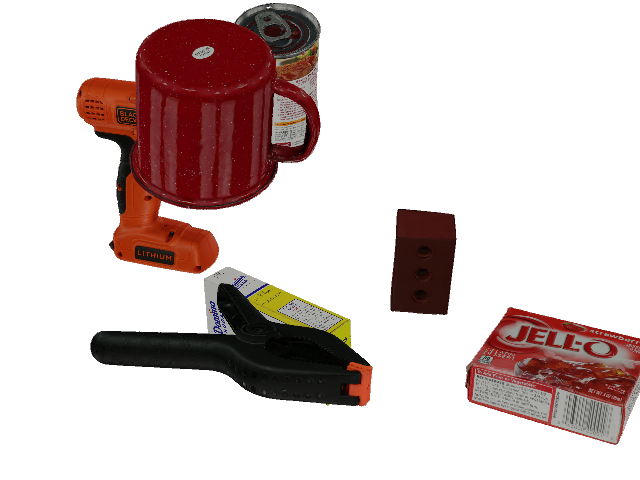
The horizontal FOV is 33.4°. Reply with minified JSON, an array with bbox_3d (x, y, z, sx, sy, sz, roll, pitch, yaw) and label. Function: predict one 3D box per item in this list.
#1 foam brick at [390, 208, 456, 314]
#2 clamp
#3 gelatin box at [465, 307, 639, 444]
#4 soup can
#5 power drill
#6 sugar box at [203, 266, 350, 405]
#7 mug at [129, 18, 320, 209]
[{"bbox_3d":[0.091,0.019,0.949,0.053,0.078,0.051,4,28,4],"label":"foam brick"},{"bbox_3d":[-0.048,0.080,0.830,0.210,0.036,0.164,11,20,25],"label":"clamp"},{"bbox_3d":[0.137,0.074,0.611,0.089,0.030,0.073,14,29,24],"label":"gelatin box"},{"bbox_3d":[-0.034,-0.130,0.859,0.068,0.068,0.102,0,-42,0],"label":"soup can"},{"bbox_3d":[-0.140,-0.063,1.027,0.185,0.188,0.057,10,30,17],"label":"power drill"},{"bbox_3d":[-0.047,0.099,1.146,0.176,0.093,0.048,24,38,36],"label":"sugar box"},{"bbox_3d":[-0.058,-0.077,0.641,0.117,0.081,0.093,11,43,5],"label":"mug"}]
